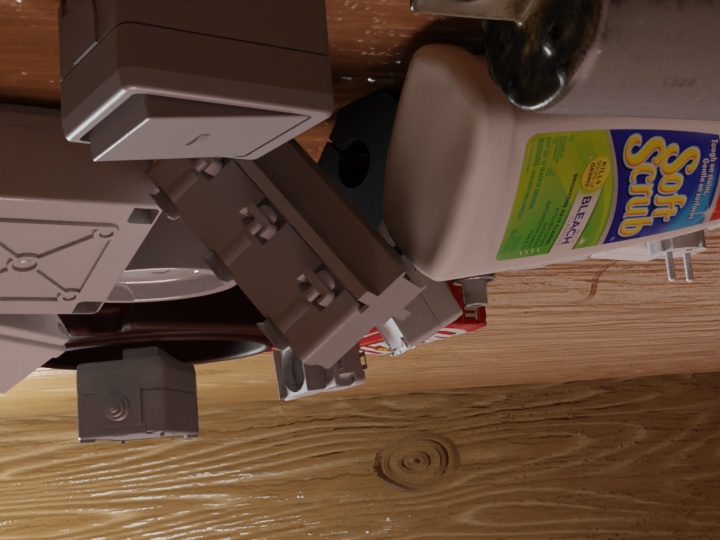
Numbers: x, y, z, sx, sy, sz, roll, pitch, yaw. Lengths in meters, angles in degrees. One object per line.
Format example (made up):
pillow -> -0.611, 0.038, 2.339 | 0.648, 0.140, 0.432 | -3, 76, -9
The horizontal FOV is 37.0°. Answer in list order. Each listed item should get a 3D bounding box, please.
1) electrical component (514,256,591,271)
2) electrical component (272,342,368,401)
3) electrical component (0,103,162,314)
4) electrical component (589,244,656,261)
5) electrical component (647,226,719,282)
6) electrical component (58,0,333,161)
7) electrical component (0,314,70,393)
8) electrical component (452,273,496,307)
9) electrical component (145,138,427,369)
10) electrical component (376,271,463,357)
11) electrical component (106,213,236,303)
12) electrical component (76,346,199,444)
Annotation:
electrical component -> 0.112, -0.030, 0.735 | 0.089, 0.050, 0.055 | -6, 169, 8
electrical component -> -0.033, 0.081, 0.903 | 0.064, 0.042, 0.081 | -3, 168, -36
electrical component -> -0.166, -0.026, 0.521 | 0.109, 0.056, 0.108 | 2, 148, -33
electrical component -> 0.182, -0.030, 0.776 | 0.066, 0.047, 0.077 | 3, 167, -37
electrical component -> 0.208, -0.029, 0.714 | 0.083, 0.075, 0.047 | 3, 167, -36
electrical component -> -0.054, -0.072, 0.391 | 0.096, 0.061, 0.062 | 2, 168, -34
electrical component -> -0.232, 0.010, 0.607 | 0.056, 0.108, 0.109 | -37, 166, 4
electrical component -> 0.088, -0.003, 0.841 | 0.048, 0.062, 0.048 | -5, 170, -1
electrical component -> -0.036, -0.018, 0.488 | 0.063, 0.121, 0.079 | -43, 163, 6
electrical component -> 0.031, 0.011, 0.842 | 0.061, 0.096, 0.061 | -31, 176, -14
electrical component -> -0.129, -0.019, 0.650 | 0.108, 0.060, 0.108 | -5, 170, -1
electrical component -> -0.156, 0.087, 0.748 | 0.062, 0.061, 0.096 | -6, 170, 8
